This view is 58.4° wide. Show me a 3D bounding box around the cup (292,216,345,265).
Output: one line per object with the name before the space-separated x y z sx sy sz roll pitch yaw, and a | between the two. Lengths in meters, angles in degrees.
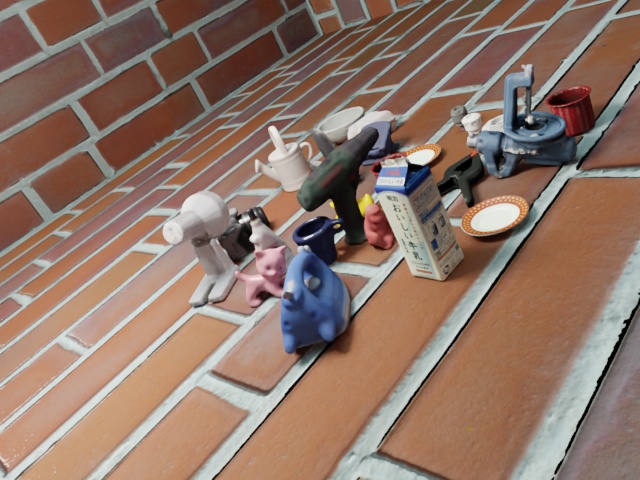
cup | 0.011 0.004 1.237 0.117 0.095 0.091 -20 27 16

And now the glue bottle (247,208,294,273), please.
glue bottle | -0.120 0.003 1.278 0.078 0.173 0.037 -39 28 -22

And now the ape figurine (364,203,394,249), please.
ape figurine | 0.121 -0.034 1.205 0.078 0.092 0.076 -35 27 -15

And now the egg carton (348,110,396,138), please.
egg carton | 0.158 -0.340 1.753 0.150 0.069 0.107 -40 28 -23

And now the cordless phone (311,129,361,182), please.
cordless phone | 0.019 -0.226 1.547 0.094 0.185 0.147 -36 27 -16

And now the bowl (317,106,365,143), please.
bowl | 0.078 -0.363 1.867 0.167 0.075 0.167 -22 26 12

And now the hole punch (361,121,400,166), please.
hole punch | 0.156 -0.273 1.607 0.108 0.091 0.101 -5 34 39

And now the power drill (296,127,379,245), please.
power drill | 0.069 -0.107 1.254 0.230 0.209 0.075 -35 27 -14

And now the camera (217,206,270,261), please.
camera | -0.205 -0.036 1.513 0.137 0.101 0.143 -29 26 -2

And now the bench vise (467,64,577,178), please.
bench vise | 0.391 -0.234 1.161 0.207 0.220 0.121 -16 28 22

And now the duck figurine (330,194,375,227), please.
duck figurine | 0.073 -0.087 1.356 0.104 0.086 0.077 -28 26 1

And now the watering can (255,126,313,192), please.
watering can | -0.108 -0.243 1.690 0.173 0.194 0.100 -39 28 -22

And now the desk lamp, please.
desk lamp | -0.278 0.012 1.368 0.117 0.214 0.203 -15 29 24

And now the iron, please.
iron | -0.021 0.086 1.067 0.118 0.142 0.258 -20 27 16

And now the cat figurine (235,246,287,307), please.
cat figurine | -0.119 0.067 1.222 0.127 0.118 0.067 -22 27 13
